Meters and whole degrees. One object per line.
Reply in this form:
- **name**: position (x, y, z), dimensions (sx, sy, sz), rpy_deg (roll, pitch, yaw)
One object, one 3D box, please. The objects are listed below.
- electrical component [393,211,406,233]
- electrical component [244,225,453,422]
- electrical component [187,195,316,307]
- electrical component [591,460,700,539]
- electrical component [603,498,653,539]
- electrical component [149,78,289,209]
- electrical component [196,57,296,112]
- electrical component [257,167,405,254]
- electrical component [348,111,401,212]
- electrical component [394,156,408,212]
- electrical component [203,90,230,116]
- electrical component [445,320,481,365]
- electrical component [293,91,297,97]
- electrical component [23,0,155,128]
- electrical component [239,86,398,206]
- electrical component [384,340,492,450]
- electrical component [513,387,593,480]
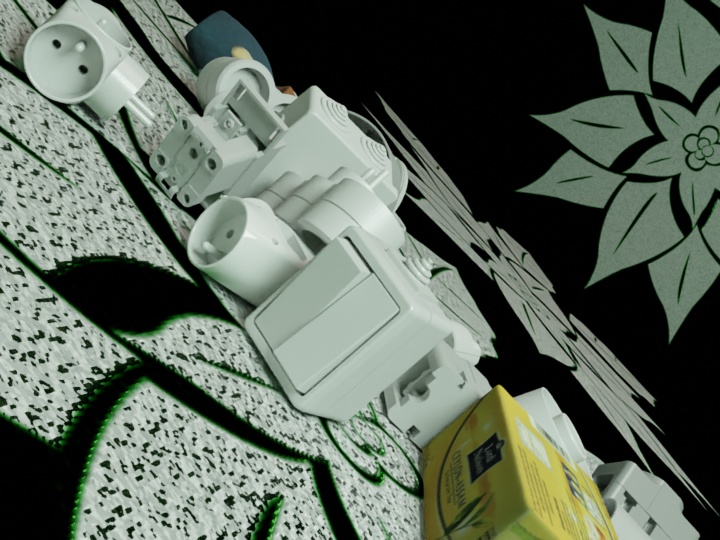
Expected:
- **electrical component**: position (0.003, -0.029, 0.870), dimensions (0.048, 0.055, 0.066), rpy_deg (44, 12, -19)
- **electrical component**: position (-0.003, 0.024, 0.554), dimensions (0.061, 0.096, 0.061), rpy_deg (55, 13, 28)
- **electrical component**: position (-0.060, -0.014, 0.604), dimensions (0.077, 0.043, 0.079), rpy_deg (38, 15, -43)
- **electrical component**: position (0.228, 0.204, 0.886), dimensions (0.089, 0.055, 0.050), rpy_deg (47, -28, -7)
- **electrical component**: position (0.208, 0.220, 0.832), dimensions (0.081, 0.043, 0.043), rpy_deg (47, 11, -7)
- **electrical component**: position (-0.085, -0.069, 0.633), dimensions (0.042, 0.081, 0.064), rpy_deg (50, 33, 8)
- **electrical component**: position (-0.079, -0.120, 0.882), dimensions (0.138, 0.052, 0.074), rpy_deg (41, -11, -34)
- **electrical component**: position (-0.013, -0.038, 0.661), dimensions (0.052, 0.074, 0.138), rpy_deg (53, -16, -23)
- **electrical component**: position (-0.020, -0.071, 0.825), dimensions (0.099, 0.099, 0.064), rpy_deg (54, 6, 25)
- **electrical component**: position (-0.001, -0.074, 0.950), dimensions (0.051, 0.080, 0.080), rpy_deg (34, 17, -35)
- **electrical component**: position (-0.087, -0.101, 0.796), dimensions (0.045, 0.045, 0.055), rpy_deg (36, 17, -47)
- **electrical component**: position (0.065, 0.060, 0.833), dimensions (0.043, 0.043, 0.081), rpy_deg (52, 12, 19)
- **electrical component**: position (-0.061, -0.136, 1.019), dimensions (0.055, 0.045, 0.045), rpy_deg (42, 13, -32)
- **electrical component**: position (-0.146, -0.111, 0.606), dimensions (0.079, 0.044, 0.077), rpy_deg (44, 12, -19)
- **electrical component**: position (-0.035, -0.066, 0.743), dimensions (0.100, 0.100, 0.048), rpy_deg (43, 25, -26)
- **electrical component**: position (0.061, 0.092, 0.688), dimensions (0.089, 0.050, 0.055), rpy_deg (45, 12, -18)
- **electrical component**: position (0.141, 0.143, 0.851), dimensions (0.099, 0.064, 0.099), rpy_deg (57, 13, -22)
